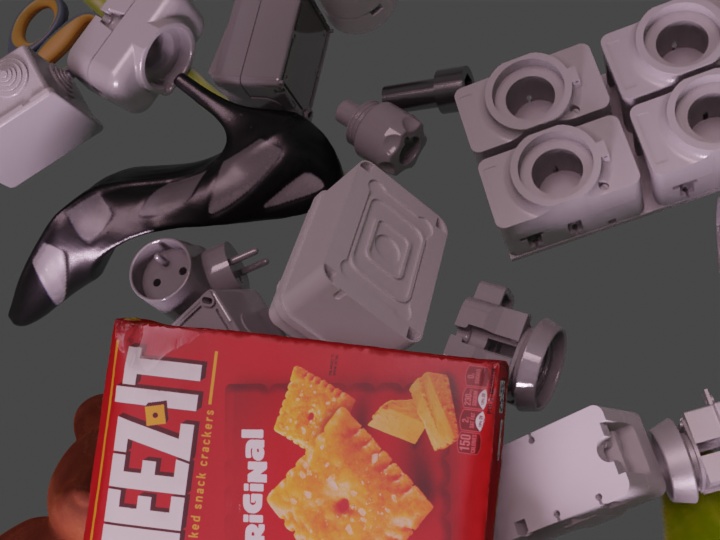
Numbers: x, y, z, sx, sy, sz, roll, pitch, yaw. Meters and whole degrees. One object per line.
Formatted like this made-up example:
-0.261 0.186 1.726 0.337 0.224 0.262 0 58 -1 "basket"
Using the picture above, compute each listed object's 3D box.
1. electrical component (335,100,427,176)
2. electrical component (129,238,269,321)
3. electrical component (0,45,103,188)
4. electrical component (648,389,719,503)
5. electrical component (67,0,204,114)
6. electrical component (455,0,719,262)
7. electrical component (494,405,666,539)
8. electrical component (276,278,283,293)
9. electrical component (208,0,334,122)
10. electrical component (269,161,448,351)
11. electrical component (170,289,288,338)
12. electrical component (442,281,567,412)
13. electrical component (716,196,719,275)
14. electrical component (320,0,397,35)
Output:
0.011 -0.095 0.732 0.062 0.043 0.043 35 83 27 "electrical component"
-0.099 0.005 0.710 0.079 0.077 0.044 -23 64 8 "electrical component"
-0.253 -0.113 0.795 0.100 0.100 0.048 -32 76 4 "electrical component"
0.194 0.101 0.596 0.055 0.048 0.066 -16 66 3 "electrical component"
-0.165 -0.170 0.812 0.059 0.053 0.095 30 81 26 "electrical component"
0.164 -0.092 0.672 0.186 0.060 0.105 -19 65 10 "electrical component"
0.116 0.116 0.598 0.089 0.056 0.050 -31 62 30 "electrical component"
-0.034 0.022 0.690 0.048 0.062 0.048 -7 68 18 "electrical component"
-0.063 -0.160 0.771 0.061 0.061 0.096 6 72 20 "electrical component"
0.000 0.000 0.655 0.057 0.078 0.113 -37 24 39 "electrical component"
-0.094 0.063 0.688 0.096 0.061 0.061 -41 71 22 "electrical component"
0.088 0.052 0.643 0.057 0.058 0.078 16 75 26 "electrical component"
0.234 -0.017 0.624 0.047 0.055 0.055 -3 69 13 "electrical component"
-0.006 -0.207 0.778 0.055 0.047 0.055 -6 68 16 "electrical component"
